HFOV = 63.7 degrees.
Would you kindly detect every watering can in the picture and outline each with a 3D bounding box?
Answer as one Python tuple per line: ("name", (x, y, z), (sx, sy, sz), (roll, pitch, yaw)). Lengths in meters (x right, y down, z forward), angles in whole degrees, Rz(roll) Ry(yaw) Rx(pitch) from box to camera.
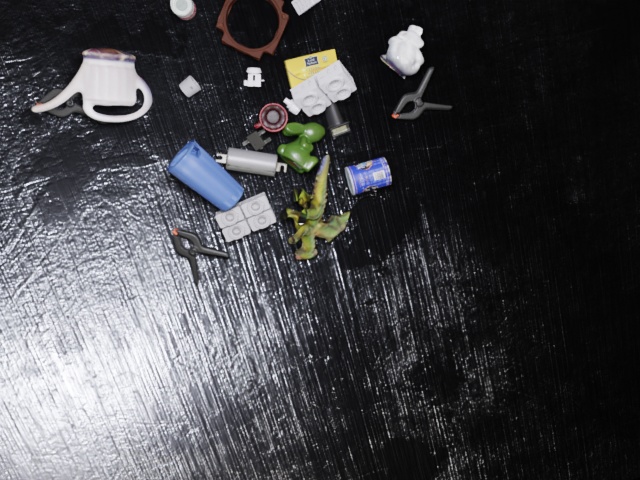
("watering can", (-0.696, -0.480, 1.592), (0.349, 0.105, 0.222), (-5, 105, -31))

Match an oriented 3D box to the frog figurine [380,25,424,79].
("frog figurine", (0.292, -0.629, 1.707), (0.138, 0.124, 0.157), (41, 109, 3))

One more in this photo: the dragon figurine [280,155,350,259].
("dragon figurine", (0.006, -0.091, 1.810), (0.242, 0.124, 0.405), (14, 115, -44))
